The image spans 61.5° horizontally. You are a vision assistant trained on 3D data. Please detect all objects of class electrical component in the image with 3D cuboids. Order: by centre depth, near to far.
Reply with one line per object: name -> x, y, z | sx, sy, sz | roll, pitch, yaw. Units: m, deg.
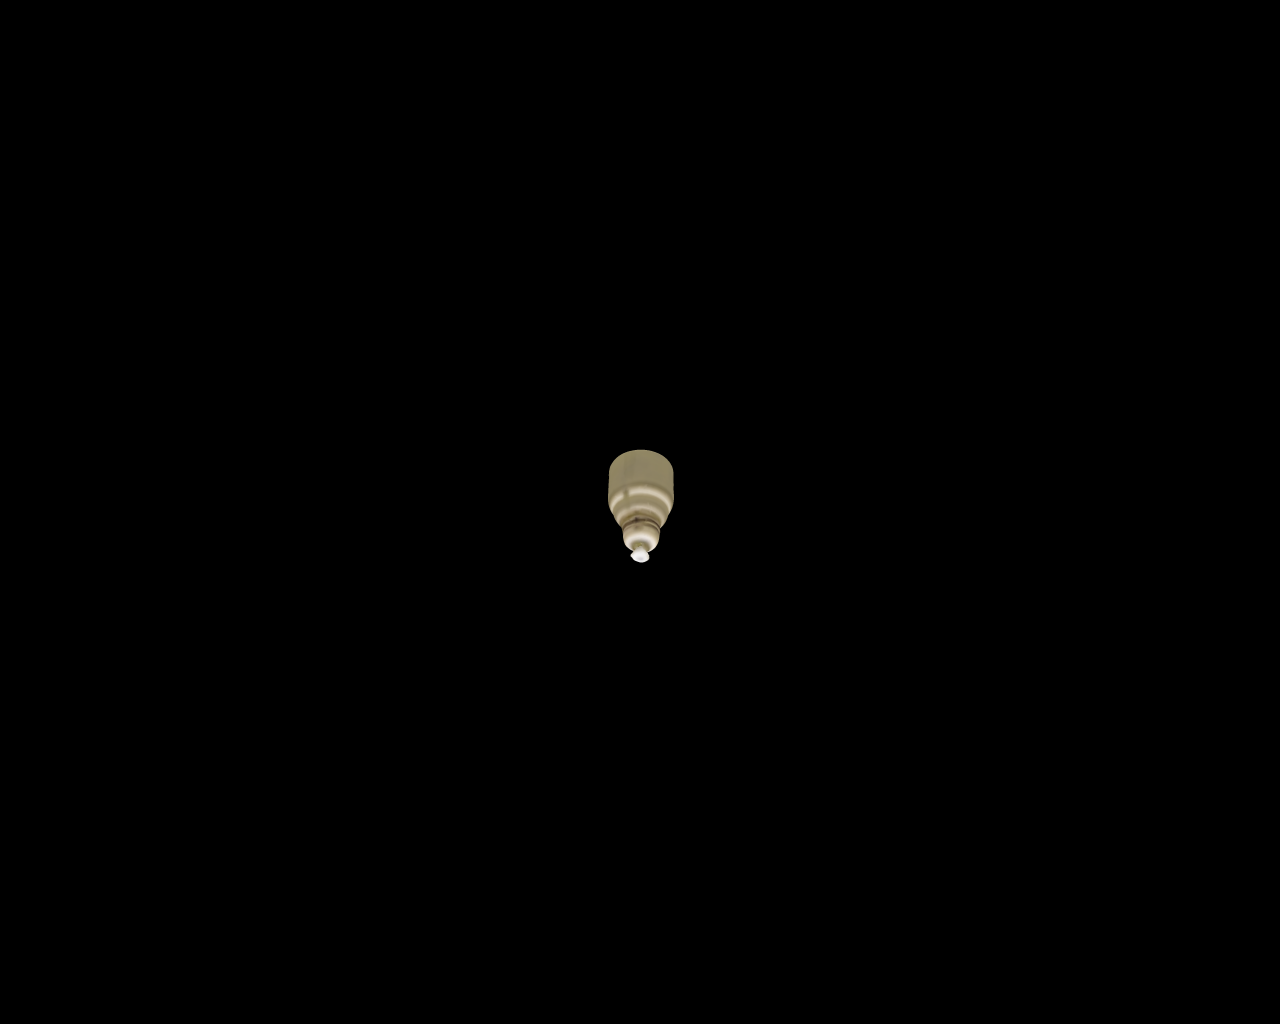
electrical component -> 0.001, -0.003, 0.650 | 0.040, 0.078, 0.040 | 0, -40, 0
